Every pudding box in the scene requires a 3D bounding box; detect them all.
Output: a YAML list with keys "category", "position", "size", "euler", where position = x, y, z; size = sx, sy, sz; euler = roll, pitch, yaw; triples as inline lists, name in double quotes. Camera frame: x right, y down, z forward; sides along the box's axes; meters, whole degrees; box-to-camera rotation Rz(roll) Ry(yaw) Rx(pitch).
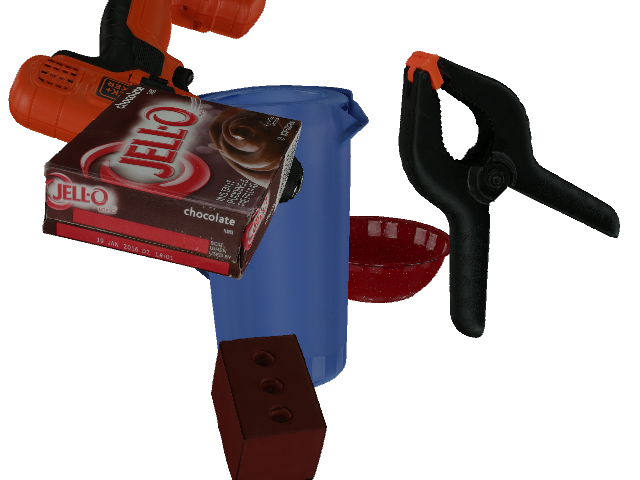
- category: "pudding box"
  position: [-0.064, -0.031, 0.489]
  size: [0.090, 0.039, 0.113]
  euler: [14, 26, 4]

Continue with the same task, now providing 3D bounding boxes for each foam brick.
- category: "foam brick"
  position: [-0.034, 0.106, 0.665]
  size: [0.053, 0.051, 0.078]
  euler: [-3, 44, -19]

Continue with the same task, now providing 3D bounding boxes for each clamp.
- category: "clamp"
  position: [0.091, -0.028, 0.625]
  size: [0.120, 0.171, 0.039]
  euler: [-45, 19, -9]

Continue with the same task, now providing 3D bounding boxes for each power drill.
- category: "power drill"
  position: [-0.088, -0.114, 0.697]
  size: [0.184, 0.187, 0.057]
  euler: [20, -44, -9]

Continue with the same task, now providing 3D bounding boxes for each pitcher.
- category: "pitcher"
  position: [-0.046, -0.006, 0.881]
  size: [0.144, 0.243, 0.149]
  euler: [-7, 15, -19]

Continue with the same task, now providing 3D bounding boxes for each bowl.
- category: "bowl"
  position: [0.055, 0.023, 1.093]
  size: [0.162, 0.055, 0.162]
  euler: [1, 18, -1]
